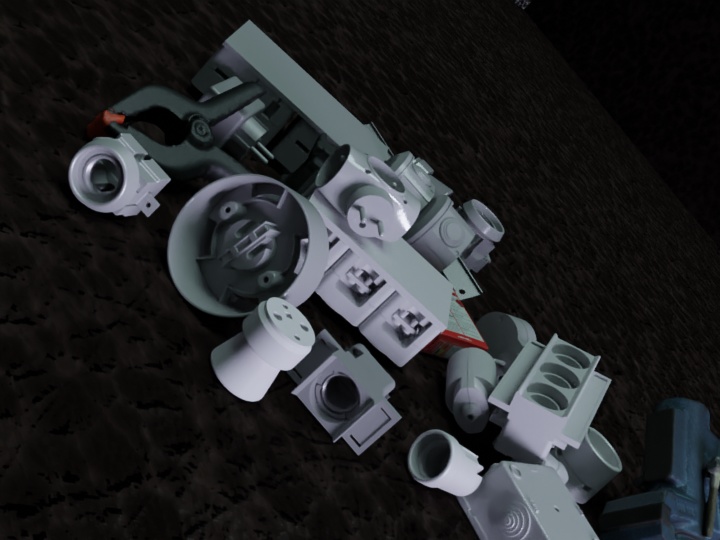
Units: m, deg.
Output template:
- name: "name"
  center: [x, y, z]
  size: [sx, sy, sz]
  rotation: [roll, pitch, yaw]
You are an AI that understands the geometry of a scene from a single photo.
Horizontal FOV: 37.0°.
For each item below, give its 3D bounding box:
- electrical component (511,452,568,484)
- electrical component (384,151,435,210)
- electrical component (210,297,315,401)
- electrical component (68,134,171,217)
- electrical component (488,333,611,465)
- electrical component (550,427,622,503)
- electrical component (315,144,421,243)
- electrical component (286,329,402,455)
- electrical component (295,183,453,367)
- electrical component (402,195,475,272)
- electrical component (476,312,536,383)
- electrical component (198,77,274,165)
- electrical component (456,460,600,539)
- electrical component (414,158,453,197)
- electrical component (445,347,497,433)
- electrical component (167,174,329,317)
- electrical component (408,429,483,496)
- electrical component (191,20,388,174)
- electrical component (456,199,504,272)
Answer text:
- name: "electrical component"
  center: [0.144, 0.162, 0.904]
  size: [0.061, 0.035, 0.035]
  rotation: [44, 21, 2]
- name: "electrical component"
  center: [0.033, -0.076, 1.066]
  size: [0.051, 0.080, 0.080]
  rotation: [47, 20, -11]
- name: "electrical component"
  center: [-0.062, 0.051, 0.690]
  size: [0.045, 0.055, 0.045]
  rotation: [38, 22, -19]
- name: "electrical component"
  center: [-0.164, -0.063, 0.722]
  size: [0.066, 0.048, 0.055]
  rotation: [48, 13, 4]
- name: "electrical component"
  center: [0.156, 0.110, 0.899]
  size: [0.079, 0.063, 0.121]
  rotation: [27, 28, 14]
- name: "electrical component"
  center: [0.203, 0.175, 0.973]
  size: [0.055, 0.047, 0.055]
  rotation: [38, 22, -19]
- name: "electrical component"
  center: [0.008, -0.052, 0.845]
  size: [0.077, 0.044, 0.079]
  rotation: [37, 22, -23]
- name: "electrical component"
  center: [-0.008, 0.082, 0.753]
  size: [0.081, 0.042, 0.064]
  rotation: [49, 20, 7]
- name: "electrical component"
  center: [0.000, 0.000, 0.890]
  size: [0.150, 0.062, 0.089]
  rotation: [42, 21, -9]
- name: "electrical component"
  center: [0.068, -0.031, 1.053]
  size: [0.051, 0.080, 0.080]
  rotation: [48, 20, -11]
- name: "electrical component"
  center: [0.147, 0.097, 1.003]
  size: [0.074, 0.052, 0.138]
  rotation: [19, 34, -50]
- name: "electrical component"
  center: [-0.105, -0.121, 0.932]
  size: [0.077, 0.047, 0.065]
  rotation: [44, 21, -4]
- name: "electrical component"
  center: [0.131, 0.192, 0.805]
  size: [0.100, 0.048, 0.099]
  rotation: [18, 34, -50]
- name: "electrical component"
  center: [0.071, -0.093, 1.216]
  size: [0.055, 0.045, 0.045]
  rotation: [48, 21, 7]
- name: "electrical component"
  center: [0.094, 0.103, 0.904]
  size: [0.043, 0.043, 0.081]
  rotation: [41, 21, -12]
- name: "electrical component"
  center: [-0.074, -0.015, 0.737]
  size: [0.099, 0.099, 0.064]
  rotation: [54, 16, 20]
- name: "electrical component"
  center: [0.063, 0.142, 0.784]
  size: [0.046, 0.040, 0.040]
  rotation: [34, 23, -43]
- name: "electrical component"
  center: [-0.066, -0.143, 1.028]
  size: [0.186, 0.060, 0.105]
  rotation: [42, 21, -11]
- name: "electrical component"
  center: [0.124, -0.041, 1.203]
  size: [0.078, 0.057, 0.058]
  rotation: [36, 23, -24]
